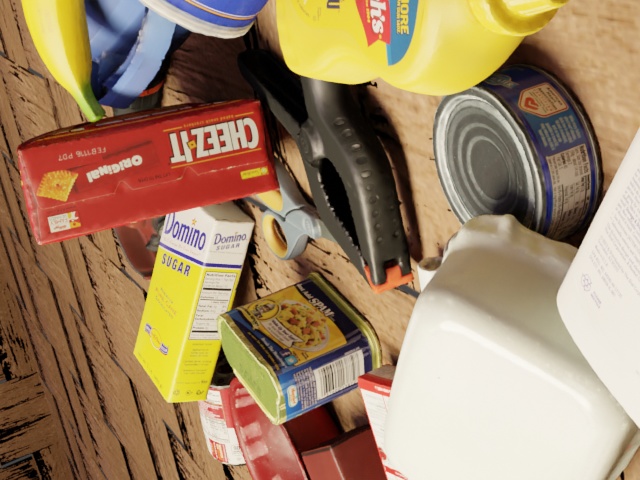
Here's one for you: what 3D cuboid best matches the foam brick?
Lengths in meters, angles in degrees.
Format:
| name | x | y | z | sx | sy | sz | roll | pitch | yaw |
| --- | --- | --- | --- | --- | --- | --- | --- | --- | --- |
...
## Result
| name | x | y | z | sx | sy | sz | roll | pitch | yaw |
| --- | --- | --- | --- | --- | --- | --- | --- | --- | --- |
| foam brick | 0.028 | 0.170 | 0.795 | 0.051 | 0.053 | 0.078 | 66 | 159 | 7 |

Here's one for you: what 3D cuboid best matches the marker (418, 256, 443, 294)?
| name | x | y | z | sx | sy | sz | roll | pitch | yaw |
| --- | --- | --- | --- | --- | --- | --- | --- | --- | --- |
| marker | 0.075 | 0.067 | 0.639 | 0.020 | 0.020 | 0.121 | 34 | 139 | 56 |

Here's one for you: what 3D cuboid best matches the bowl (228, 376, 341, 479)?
| name | x | y | z | sx | sy | sz | roll | pitch | yaw |
| --- | --- | --- | --- | --- | --- | --- | --- | --- | --- |
| bowl | -0.019 | 0.182 | 0.908 | 0.162 | 0.055 | 0.162 | 50 | 151 | 40 |

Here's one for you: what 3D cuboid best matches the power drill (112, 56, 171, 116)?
| name | x | y | z | sx | sy | sz | roll | pitch | yaw |
| --- | --- | --- | --- | --- | --- | --- | --- | --- | --- |
| power drill | -0.196 | -0.209 | 0.980 | 0.188 | 0.057 | 0.185 | 55 | 151 | 25 |

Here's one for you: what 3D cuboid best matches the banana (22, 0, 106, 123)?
| name | x | y | z | sx | sy | sz | roll | pitch | yaw |
| --- | --- | --- | --- | --- | --- | --- | --- | --- | --- |
| banana | -0.148 | -0.160 | 0.627 | 0.070 | 0.037 | 0.198 | 32 | 144 | 16 |

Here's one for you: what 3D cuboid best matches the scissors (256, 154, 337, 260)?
| name | x | y | z | sx | sy | sz | roll | pitch | yaw |
| --- | --- | --- | --- | --- | --- | --- | --- | --- | --- |
| scissors | -0.005 | 0.001 | 0.771 | 0.202 | 0.016 | 0.096 | 46 | 150 | 46 |

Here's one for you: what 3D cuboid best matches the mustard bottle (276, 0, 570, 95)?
| name | x | y | z | sx | sy | sz | roll | pitch | yaw |
| --- | --- | --- | --- | --- | --- | --- | --- | --- | --- |
| mustard bottle | 0.046 | -0.115 | 0.482 | 0.192 | 0.058 | 0.096 | 23 | 103 | 59 |

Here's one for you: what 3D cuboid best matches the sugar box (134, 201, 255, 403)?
| name | x | y | z | sx | sy | sz | roll | pitch | yaw |
| --- | --- | --- | --- | --- | --- | --- | --- | --- | --- |
| sugar box | -0.114 | 0.045 | 0.941 | 0.093 | 0.048 | 0.176 | 39 | 122 | 51 |

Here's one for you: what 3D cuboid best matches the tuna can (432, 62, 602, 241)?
| name | x | y | z | sx | sy | sz | roll | pitch | yaw |
| --- | --- | --- | --- | --- | --- | --- | --- | --- | --- |
| tuna can | 0.089 | -0.036 | 0.495 | 0.086 | 0.033 | 0.086 | 49 | 150 | 41 |

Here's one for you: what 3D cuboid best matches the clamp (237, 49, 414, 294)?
| name | x | y | z | sx | sy | sz | roll | pitch | yaw |
| --- | --- | --- | --- | --- | --- | --- | --- | --- | --- |
| clamp | 0.002 | -0.066 | 0.668 | 0.210 | 0.036 | 0.165 | 69 | 162 | 4 |

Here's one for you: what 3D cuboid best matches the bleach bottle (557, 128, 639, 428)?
| name | x | y | z | sx | sy | sz | roll | pitch | yaw |
| --- | --- | --- | --- | --- | --- | --- | --- | --- | --- |
| bleach bottle | 0.151 | -0.032 | 0.318 | 0.103 | 0.068 | 0.251 | 55 | 152 | 30 |

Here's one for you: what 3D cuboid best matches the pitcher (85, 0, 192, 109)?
| name | x | y | z | sx | sy | sz | roll | pitch | yaw |
| --- | --- | --- | --- | --- | --- | --- | --- | --- | --- |
| pitcher | -0.102 | -0.191 | 0.676 | 0.149 | 0.144 | 0.243 | 56 | 157 | -10 |

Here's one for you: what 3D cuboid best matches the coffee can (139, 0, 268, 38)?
| name | x | y | z | sx | sy | sz | roll | pitch | yaw |
| --- | --- | --- | --- | --- | --- | --- | --- | --- | --- |
| coffee can | -0.034 | -0.178 | 0.486 | 0.140 | 0.102 | 0.103 | -47 | 60 | 28 |

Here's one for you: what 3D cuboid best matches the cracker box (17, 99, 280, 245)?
| name | x | y | z | sx | sy | sz | roll | pitch | yaw |
| --- | --- | --- | --- | --- | --- | --- | --- | --- | --- |
| cracker box | -0.136 | -0.057 | 0.787 | 0.214 | 0.164 | 0.072 | -160 | 57 | -73 |

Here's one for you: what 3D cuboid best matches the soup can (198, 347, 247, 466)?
| name | x | y | z | sx | sy | sz | roll | pitch | yaw |
| --- | --- | --- | --- | --- | --- | --- | --- | --- | --- |
| soup can | -0.081 | 0.156 | 1.015 | 0.069 | 0.068 | 0.102 | 41 | 145 | 50 |

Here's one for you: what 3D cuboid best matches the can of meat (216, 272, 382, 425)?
| name | x | y | z | sx | sy | sz | roll | pitch | yaw |
| --- | --- | --- | --- | --- | --- | --- | --- | --- | --- |
| can of meat | -0.017 | 0.078 | 0.776 | 0.102 | 0.083 | 0.057 | 44 | 147 | 46 |

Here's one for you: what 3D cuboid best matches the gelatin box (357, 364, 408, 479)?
| name | x | y | z | sx | sy | sz | roll | pitch | yaw |
| --- | --- | --- | --- | --- | --- | --- | --- | --- | --- |
| gelatin box | 0.064 | 0.131 | 0.705 | 0.073 | 0.030 | 0.089 | 2 | 111 | 65 |
